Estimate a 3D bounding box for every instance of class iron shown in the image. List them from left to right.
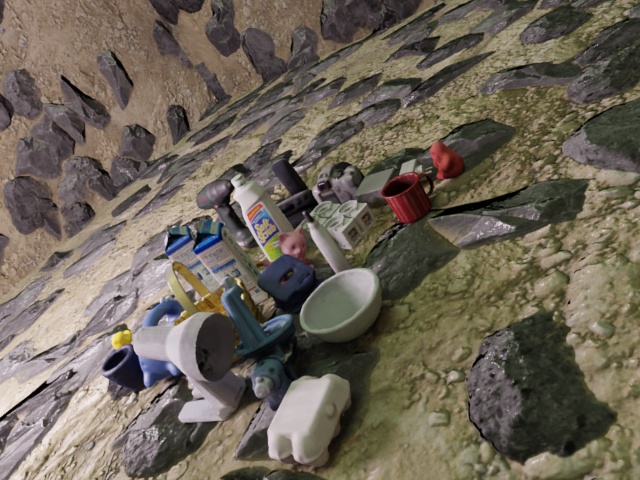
[{"bbox_3d":[-0.348,0.206,1.319,0.118,0.142,0.258,-25,27,18],"label":"iron"}]

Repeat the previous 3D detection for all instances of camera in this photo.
[{"bbox_3d":[0.059,-0.164,1.532,0.142,0.101,0.137,-16,31,33],"label":"camera"}]

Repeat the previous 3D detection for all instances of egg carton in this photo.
[{"bbox_3d":[-0.014,0.276,0.883,0.107,0.069,0.150,-14,32,36],"label":"egg carton"}]

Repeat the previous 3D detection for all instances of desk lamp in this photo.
[{"bbox_3d":[-0.228,0.231,1.046,0.202,0.214,0.118,-16,31,33],"label":"desk lamp"}]

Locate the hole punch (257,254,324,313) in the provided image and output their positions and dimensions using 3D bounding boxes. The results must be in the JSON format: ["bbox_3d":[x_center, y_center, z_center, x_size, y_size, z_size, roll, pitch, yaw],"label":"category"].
[{"bbox_3d":[-0.064,0.091,1.242,0.109,0.091,0.100,-47,28,-25],"label":"hole punch"}]

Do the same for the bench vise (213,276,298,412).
[{"bbox_3d":[-0.098,0.170,0.993,0.121,0.220,0.207,-36,25,-4],"label":"bench vise"}]

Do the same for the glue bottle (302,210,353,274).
[{"bbox_3d":[0.011,0.004,1.209,0.037,0.173,0.078,-34,25,1],"label":"glue bottle"}]

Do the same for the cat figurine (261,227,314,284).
[{"bbox_3d":[-0.075,0.033,1.327,0.128,0.118,0.067,-34,25,-1],"label":"cat figurine"}]

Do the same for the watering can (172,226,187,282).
[{"bbox_3d":[-0.327,0.032,1.537,0.100,0.194,0.173,-1,41,49],"label":"watering can"}]

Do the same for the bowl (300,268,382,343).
[{"bbox_3d":[0.050,0.132,1.053,0.167,0.075,0.167,-27,26,15],"label":"bowl"}]

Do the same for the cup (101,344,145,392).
[{"bbox_3d":[-0.442,0.300,1.322,0.092,0.095,0.117,-43,27,-19],"label":"cup"}]

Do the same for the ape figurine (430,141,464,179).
[{"bbox_3d":[0.283,-0.185,1.314,0.076,0.092,0.078,-20,29,27],"label":"ape figurine"}]

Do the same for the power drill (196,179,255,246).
[{"bbox_3d":[-0.260,-0.084,1.645,0.228,0.209,0.076,1,43,51],"label":"power drill"}]

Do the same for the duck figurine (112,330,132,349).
[{"bbox_3d":[-0.486,0.272,1.433,0.077,0.086,0.104,-25,27,18],"label":"duck figurine"}]

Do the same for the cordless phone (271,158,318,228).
[{"bbox_3d":[-0.098,-0.125,1.552,0.147,0.185,0.094,-28,26,13],"label":"cordless phone"}]
